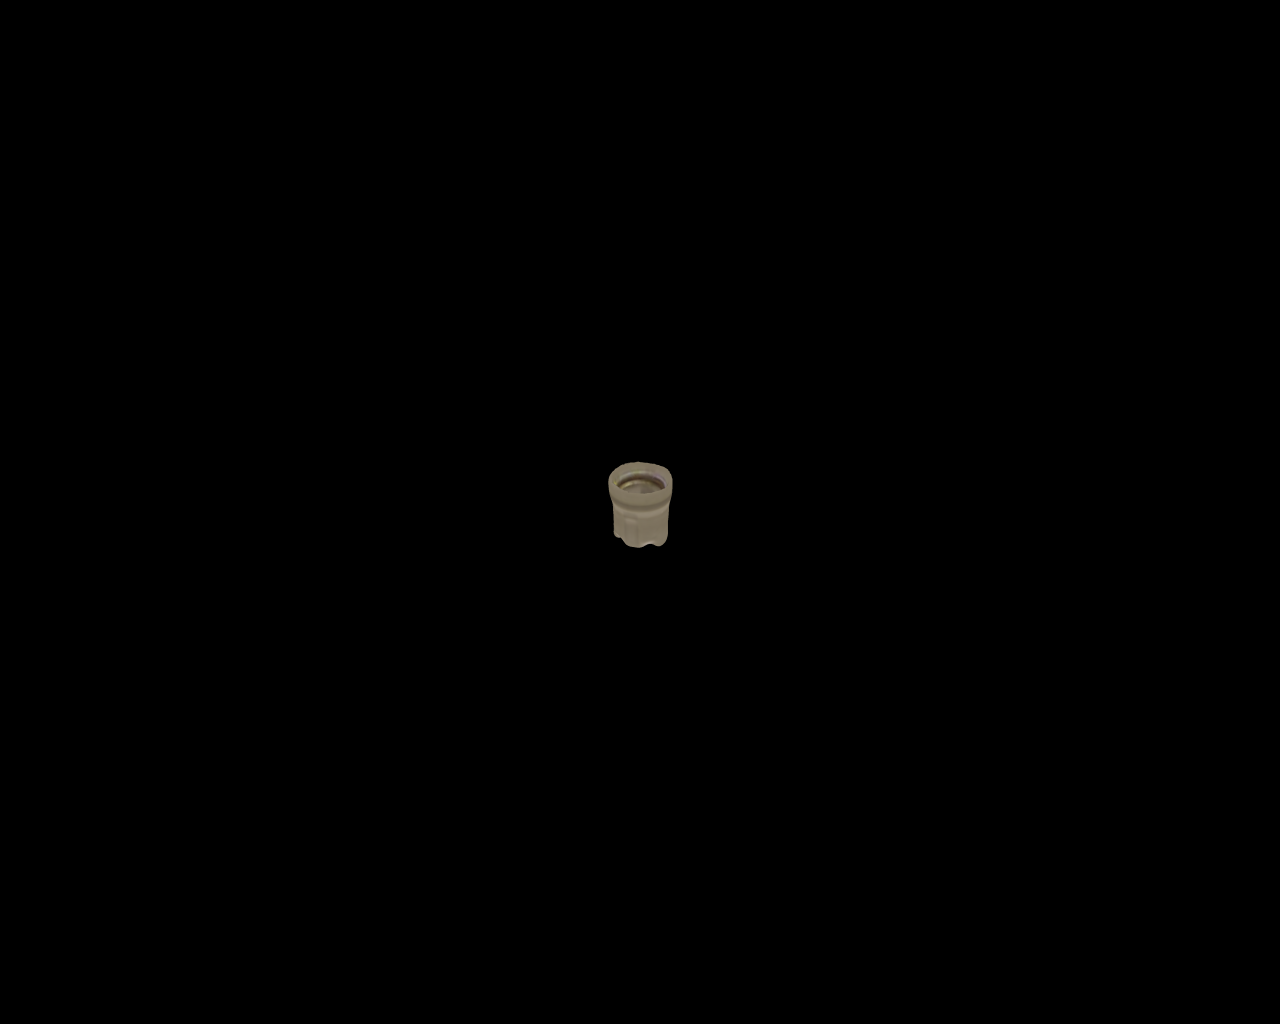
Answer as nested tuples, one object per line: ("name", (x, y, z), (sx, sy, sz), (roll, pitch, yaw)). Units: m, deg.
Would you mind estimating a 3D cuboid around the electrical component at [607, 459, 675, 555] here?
("electrical component", (0.001, -0.003, 0.650), (0.040, 0.046, 0.040), (0, 34, 0))
